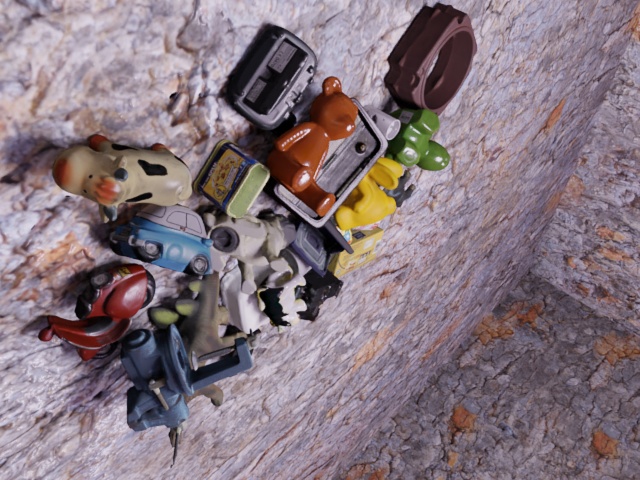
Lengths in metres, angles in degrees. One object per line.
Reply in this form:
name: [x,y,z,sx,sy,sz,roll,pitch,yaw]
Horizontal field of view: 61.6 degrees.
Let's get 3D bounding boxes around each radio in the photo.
radio: [0.012,-0.141,0.999,0.229,0.073,0.131,-49,119,-6]

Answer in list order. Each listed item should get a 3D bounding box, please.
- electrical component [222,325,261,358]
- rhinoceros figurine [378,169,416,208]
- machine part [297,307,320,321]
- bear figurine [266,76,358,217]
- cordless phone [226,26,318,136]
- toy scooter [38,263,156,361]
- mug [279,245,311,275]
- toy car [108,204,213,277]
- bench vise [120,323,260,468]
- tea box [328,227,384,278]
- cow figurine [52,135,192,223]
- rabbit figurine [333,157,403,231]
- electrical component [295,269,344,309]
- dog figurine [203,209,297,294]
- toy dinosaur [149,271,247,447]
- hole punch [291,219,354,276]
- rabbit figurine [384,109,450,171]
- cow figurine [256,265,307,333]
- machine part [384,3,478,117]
electrical component: [-0.185,0.243,1.198,0.075,0.048,0.119,-9,129,-51]
rhinoceros figurine: [0.160,-0.135,1.287,0.112,0.073,0.190,-46,154,8]
machine part: [-0.037,0.174,1.328,0.138,0.084,0.039,57,36,-71]
bear figurine: [0.008,-0.158,0.884,0.196,0.132,0.120,-46,142,-4]
cordless phone: [-0.055,-0.237,0.866,0.146,0.089,0.184,-55,162,4]
toy scooter: [-0.338,0.109,0.807,0.184,0.075,0.135,-55,150,12]
mug: [-0.051,0.023,1.144,0.107,0.081,0.109,-31,110,-51]
toy car: [-0.233,-0.007,0.822,0.161,0.109,0.103,28,75,-50]
bench vise: [-0.211,0.223,0.887,0.241,0.129,0.223,-18,111,-8]
tea box: [0.072,0.020,1.318,0.169,0.068,0.098,-20,136,-44]
cow figurine: [-0.245,-0.078,0.685,0.195,0.127,0.085,-1,119,-58]
rabbit figurine: [0.087,-0.119,1.115,0.122,0.163,0.173,-57,135,-54]
electrical component: [-0.030,0.095,1.200,0.134,0.115,0.058,-13,129,-53]
dog figurine: [-0.126,-0.020,0.971,0.121,0.191,0.172,-24,115,15]
toy dinosaur: [-0.240,0.190,1.009,0.198,0.105,0.470,0,110,-51]
hole punch: [-0.002,-0.003,1.101,0.092,0.116,0.142,-41,114,9]
rabbit figurine: [0.205,-0.199,1.177,0.170,0.159,0.121,28,84,-38]
cow figurine: [-0.082,0.133,1.085,0.098,0.068,0.167,-32,142,-30]
machine part: [0.239,-0.368,1.130,0.201,0.087,0.200,-54,152,2]
